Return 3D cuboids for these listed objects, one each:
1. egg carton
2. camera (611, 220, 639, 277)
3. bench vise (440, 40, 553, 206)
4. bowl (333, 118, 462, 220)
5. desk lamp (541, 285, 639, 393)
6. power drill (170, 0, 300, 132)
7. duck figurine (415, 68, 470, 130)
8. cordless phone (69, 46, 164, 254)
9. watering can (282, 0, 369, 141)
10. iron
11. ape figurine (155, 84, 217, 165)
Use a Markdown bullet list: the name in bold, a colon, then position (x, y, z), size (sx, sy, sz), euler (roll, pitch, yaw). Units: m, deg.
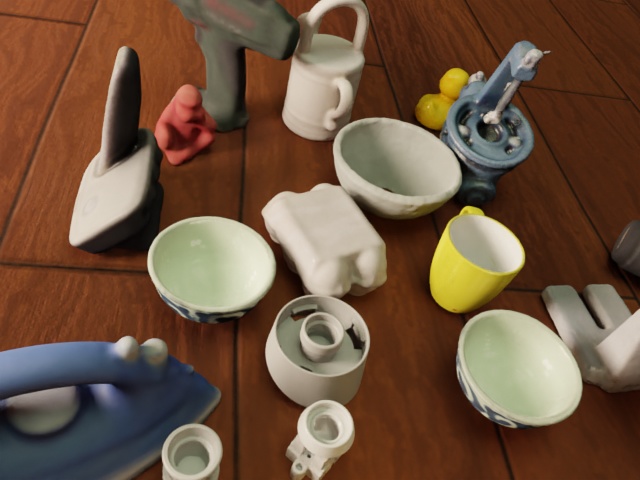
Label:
- **egg carton**: position (0.006, 0.002, 0.638), size (0.107, 0.069, 0.150), euler (-15, 53, -27)
- **camera**: position (0.458, 0.014, 0.729), size (0.136, 0.101, 0.143), euler (28, 46, 12)
- **bench vise**: position (0.221, -0.184, 0.770), size (0.122, 0.220, 0.207), euler (-2, 48, -17)
- **bowl**: position (0.091, -0.080, 0.737), size (0.167, 0.075, 0.167), euler (8, 45, -8)
- **desk lamp**: position (0.341, 0.068, 0.565), size (0.118, 0.213, 0.203), euler (0, 47, -15)
- **power drill**: position (-0.145, -0.255, 0.745), size (0.229, 0.208, 0.075), euler (18, 45, 2)
- **duck figurine**: position (0.201, -0.227, 0.901), size (0.105, 0.086, 0.077), euler (-27, 59, -34)
- **cordless phone**: position (-0.209, -0.089, 0.584), size (0.094, 0.185, 0.147), euler (0, 47, -15)
- **watering can**: position (0.006, -0.248, 0.790), size (0.101, 0.194, 0.172), euler (-28, 59, -35)
- **iron**: position (-0.194, 0.118, 0.420), size (0.259, 0.141, 0.118), euler (-12, 51, -25)
- **ape figurine**: position (-0.168, -0.152, 0.722), size (0.078, 0.092, 0.076), euler (-1, 47, -16)
